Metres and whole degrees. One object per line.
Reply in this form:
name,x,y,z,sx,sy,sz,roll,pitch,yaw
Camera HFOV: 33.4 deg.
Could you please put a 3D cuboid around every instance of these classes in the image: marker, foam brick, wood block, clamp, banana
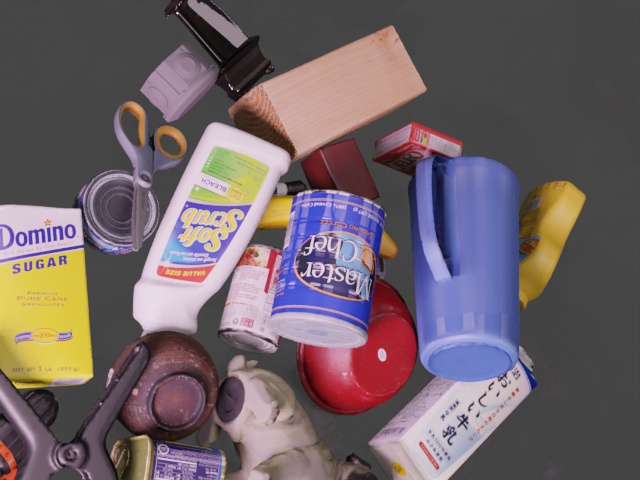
marker,-0.069,-0.054,1.210,0.120,0.020,0.020,-7,80,-31
foam brick,0.022,-0.071,1.247,0.051,0.053,0.078,-24,90,-32
wood block,0.010,-0.163,1.243,0.205,0.090,0.091,-30,92,-33
clamp,-0.222,0.189,0.973,0.164,0.036,0.210,-7,82,-26
banana,-0.011,-0.016,1.196,0.197,0.037,0.069,4,69,-5

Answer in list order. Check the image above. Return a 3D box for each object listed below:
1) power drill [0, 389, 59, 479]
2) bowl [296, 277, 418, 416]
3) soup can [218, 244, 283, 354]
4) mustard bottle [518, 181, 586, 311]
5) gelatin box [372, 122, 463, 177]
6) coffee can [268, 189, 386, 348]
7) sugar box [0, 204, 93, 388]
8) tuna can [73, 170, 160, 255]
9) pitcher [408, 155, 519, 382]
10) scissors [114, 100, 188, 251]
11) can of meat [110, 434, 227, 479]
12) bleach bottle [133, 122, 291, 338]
power drill,-0.269,0.255,0.990,0.187,0.057,0.184,50,56,-7
bowl,0.055,0.121,1.179,0.161,0.055,0.162,-5,99,-33
soup can,-0.066,0.064,1.150,0.068,0.069,0.102,23,67,-22
mustard bottle,0.262,0.018,1.331,0.058,0.096,0.191,38,61,-16
gelatin box,0.116,-0.106,1.288,0.073,0.089,0.030,20,69,-24
coffee can,0.009,0.031,1.107,0.102,0.103,0.140,19,69,-24
sugar box,-0.274,0.054,1.036,0.093,0.048,0.176,2,70,-29
tuna can,-0.212,-0.029,1.113,0.086,0.034,0.086,9,72,-27
pitcher,0.161,0.028,1.214,0.149,0.145,0.243,10,55,-11
scissors,-0.170,-0.064,1.118,0.096,0.016,0.202,12,49,-38
can of meat,-0.150,0.226,1.038,0.083,0.102,0.057,15,69,-28
bleach bottle,-0.122,0.007,1.124,0.102,0.068,0.250,23,75,-6
